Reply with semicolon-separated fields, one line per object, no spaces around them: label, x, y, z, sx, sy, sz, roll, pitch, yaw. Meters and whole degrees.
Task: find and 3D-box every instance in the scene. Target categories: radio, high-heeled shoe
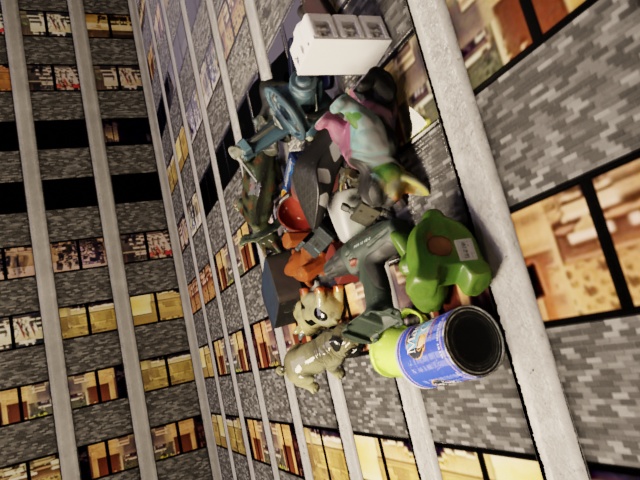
radio;-0.103;0.138;1.427;0.229;0.073;0.131;104;148;-60
high-heeled shoe;0.030;-0.149;1.016;0.086;0.145;0.248;28;124;50

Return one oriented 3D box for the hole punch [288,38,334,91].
hole punch;-0.034;-0.372;1.155;0.116;0.092;0.142;-164;65;-67

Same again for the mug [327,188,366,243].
mug;0.054;-0.048;1.073;0.109;0.081;0.107;174;83;-70

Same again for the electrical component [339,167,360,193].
electrical component;0.080;-0.114;0.981;0.045;0.102;0.078;2;77;58

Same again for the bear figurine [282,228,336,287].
bear figurine;-0.041;0.049;1.246;0.196;0.132;0.120;-36;74;55

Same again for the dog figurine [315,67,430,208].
dog figurine;0.107;-0.161;0.911;0.219;0.191;0.108;48;152;-9

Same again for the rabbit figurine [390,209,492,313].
rabbit figurine;0.163;0.043;0.829;0.170;0.121;0.159;93;160;-56

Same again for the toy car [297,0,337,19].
toy car;0.015;-0.432;1.067;0.089;0.053;0.202;-54;53;50

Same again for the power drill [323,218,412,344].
power drill;0.081;0.078;0.965;0.232;0.086;0.207;-40;31;40

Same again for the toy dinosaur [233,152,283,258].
toy dinosaur;-0.153;-0.128;1.395;0.192;0.131;0.404;-115;25;-51

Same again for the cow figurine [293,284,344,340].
cow figurine;-0.007;0.171;1.265;0.195;0.085;0.127;160;107;-64

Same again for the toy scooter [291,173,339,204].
toy scooter;-0.005;-0.122;1.131;0.135;0.075;0.184;83;-156;-49

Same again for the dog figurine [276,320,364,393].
dog figurine;-0.002;0.244;1.178;0.121;0.172;0.190;57;154;23

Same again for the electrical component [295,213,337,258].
electrical component;-0.002;-0.003;1.108;0.048;0.119;0.075;42;123;-1

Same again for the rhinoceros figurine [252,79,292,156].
rhinoceros figurine;-0.109;-0.299;1.305;0.073;0.112;0.190;-16;75;63

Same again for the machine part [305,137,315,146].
machine part;-0.006;-0.246;1.188;0.084;0.039;0.138;-128;37;-55

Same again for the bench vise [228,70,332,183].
bench vise;-0.073;-0.226;1.045;0.129;0.240;0.223;52;171;1

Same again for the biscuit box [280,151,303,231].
biscuit box;-0.054;-0.118;1.300;0.063;0.059;0.202;59;147;40

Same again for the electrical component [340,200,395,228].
electrical component;0.086;-0.053;0.994;0.063;0.094;0.021;123;170;-55
